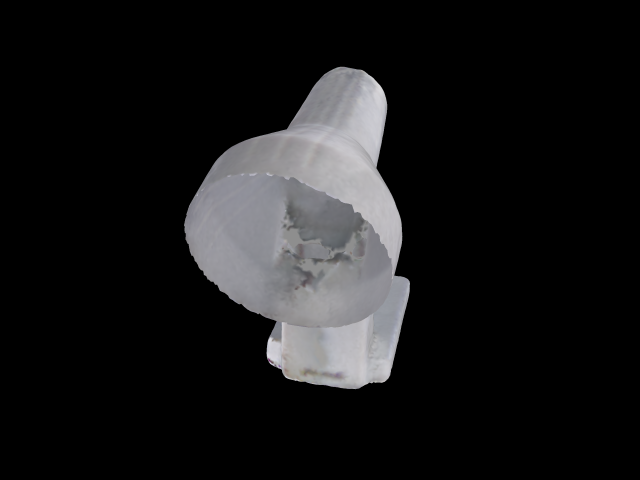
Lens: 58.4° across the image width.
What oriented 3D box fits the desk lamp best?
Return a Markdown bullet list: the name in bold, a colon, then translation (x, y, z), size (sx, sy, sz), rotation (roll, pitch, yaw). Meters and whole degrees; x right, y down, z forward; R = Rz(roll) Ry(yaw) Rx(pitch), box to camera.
- **desk lamp**: translation (0.004, 0.001, 0.400), size (0.117, 0.214, 0.203), rotation (8, 31, 13)
